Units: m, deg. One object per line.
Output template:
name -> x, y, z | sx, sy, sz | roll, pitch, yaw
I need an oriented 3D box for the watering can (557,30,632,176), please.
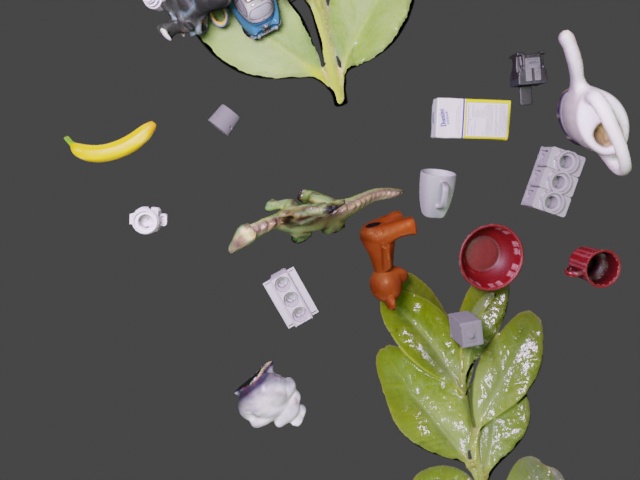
watering can -> 0.593, -0.303, 1.142 | 0.103, 0.227, 0.345 | -27, 101, 16

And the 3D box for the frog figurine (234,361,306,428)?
frog figurine -> -0.106, 0.379, 1.187 | 0.139, 0.121, 0.159 | -42, 89, -19

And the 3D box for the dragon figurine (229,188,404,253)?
dragon figurine -> 0.003, -0.055, 1.089 | 0.411, 0.243, 0.122 | -18, 96, -3
